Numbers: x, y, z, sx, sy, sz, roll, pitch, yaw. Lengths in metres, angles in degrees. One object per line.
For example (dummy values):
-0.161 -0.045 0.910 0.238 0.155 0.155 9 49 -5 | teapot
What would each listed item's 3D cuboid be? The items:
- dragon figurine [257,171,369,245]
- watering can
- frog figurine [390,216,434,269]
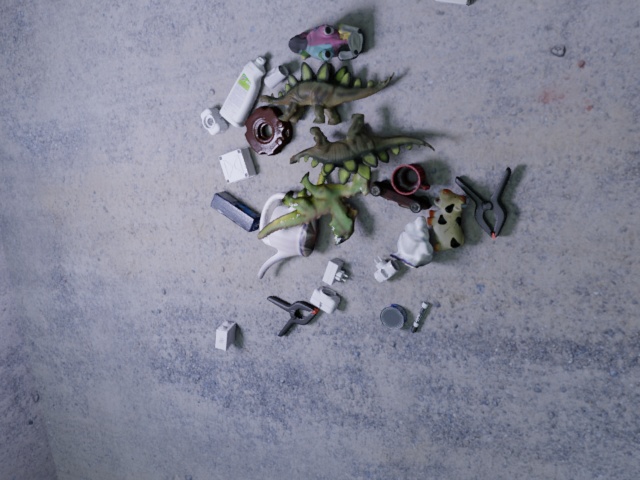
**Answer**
0.005 -0.086 1.704 0.244 0.409 0.122 43 5 11 | dragon figurine
-0.120 0.004 1.839 0.225 0.343 0.105 17 19 23 | watering can
0.303 0.000 1.608 0.122 0.158 0.139 14 12 -22 | frog figurine
